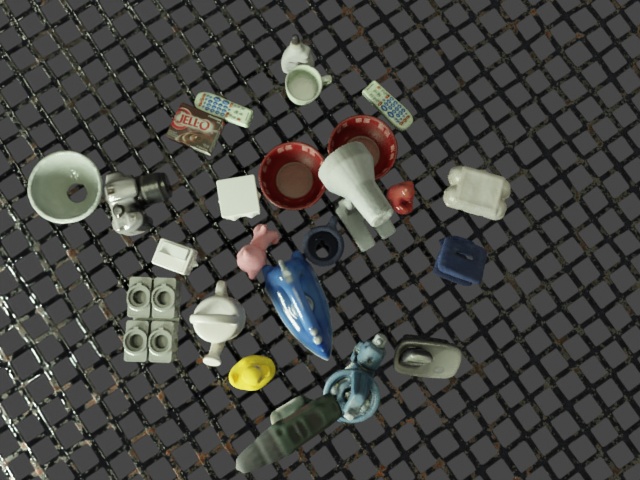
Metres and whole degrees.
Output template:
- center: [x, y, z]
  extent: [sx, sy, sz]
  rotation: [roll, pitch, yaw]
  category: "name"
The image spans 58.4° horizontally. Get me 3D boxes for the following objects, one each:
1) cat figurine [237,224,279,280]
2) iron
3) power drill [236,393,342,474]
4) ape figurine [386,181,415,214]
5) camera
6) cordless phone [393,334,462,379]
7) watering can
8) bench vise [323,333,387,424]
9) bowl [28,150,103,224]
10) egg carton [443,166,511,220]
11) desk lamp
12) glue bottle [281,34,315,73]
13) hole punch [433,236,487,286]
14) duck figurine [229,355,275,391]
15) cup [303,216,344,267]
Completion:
- center: [-0.144, 0.023, 1.282]
  extent: [0.067, 0.117, 0.128]
  rotation: [23, 84, 2]
  category: "cat figurine"
- center: [-0.035, 0.152, 1.258]
  extent: [0.118, 0.141, 0.258]
  rotation: [-27, 85, -3]
  category: "iron"
- center: [-0.062, 0.394, 1.197]
  extent: [0.229, 0.208, 0.075]
  rotation: [-31, 85, -4]
  category: "power drill"
- center: [0.193, -0.103, 1.315]
  extent: [0.076, 0.092, 0.078]
  rotation: [33, 84, 3]
  category: "ape figurine"
- center: [-0.409, -0.095, 1.300]
  extent: [0.137, 0.101, 0.143]
  rotation: [-14, 84, -2]
  category: "camera"
- center: [0.238, 0.257, 1.229]
  extent: [0.147, 0.185, 0.094]
  rotation: [4, 84, 0]
  category: "cordless phone"
- center: [-0.218, 0.177, 1.226]
  extent: [0.101, 0.194, 0.173]
  rotation: [-18, 84, -2]
  category: "watering can"
- center: [0.074, 0.294, 1.205]
  extent: [0.121, 0.219, 0.207]
  rotation: [11, 84, 1]
  category: "bench vise"
- center: [-0.571, -0.116, 1.313]
  extent: [0.167, 0.074, 0.167]
  rotation: [0, 84, -1]
  category: "bowl"
- center: [0.364, -0.110, 1.329]
  extent: [0.150, 0.069, 0.107]
  rotation: [15, 84, 1]
  category: "egg carton"
- center: [0.091, -0.093, 1.251]
  extent: [0.118, 0.213, 0.203]
  rotation: [-32, 85, -4]
  category: "desk lamp"
- center: [-0.052, -0.425, 1.305]
  extent: [0.078, 0.173, 0.037]
  rotation: [11, 84, 1]
  category: "glue bottle"
- center: [0.319, 0.044, 1.301]
  extent: [0.108, 0.091, 0.101]
  rotation: [19, 84, 1]
  category: "hole punch"
- center: [-0.152, 0.298, 1.268]
  extent: [0.104, 0.086, 0.077]
  rotation: [-15, 84, -2]
  category: "duck figurine"
- center: [0.012, 0.005, 1.298]
  extent: [0.091, 0.095, 0.118]
  rotation: [21, 84, 2]
  category: "cup"
